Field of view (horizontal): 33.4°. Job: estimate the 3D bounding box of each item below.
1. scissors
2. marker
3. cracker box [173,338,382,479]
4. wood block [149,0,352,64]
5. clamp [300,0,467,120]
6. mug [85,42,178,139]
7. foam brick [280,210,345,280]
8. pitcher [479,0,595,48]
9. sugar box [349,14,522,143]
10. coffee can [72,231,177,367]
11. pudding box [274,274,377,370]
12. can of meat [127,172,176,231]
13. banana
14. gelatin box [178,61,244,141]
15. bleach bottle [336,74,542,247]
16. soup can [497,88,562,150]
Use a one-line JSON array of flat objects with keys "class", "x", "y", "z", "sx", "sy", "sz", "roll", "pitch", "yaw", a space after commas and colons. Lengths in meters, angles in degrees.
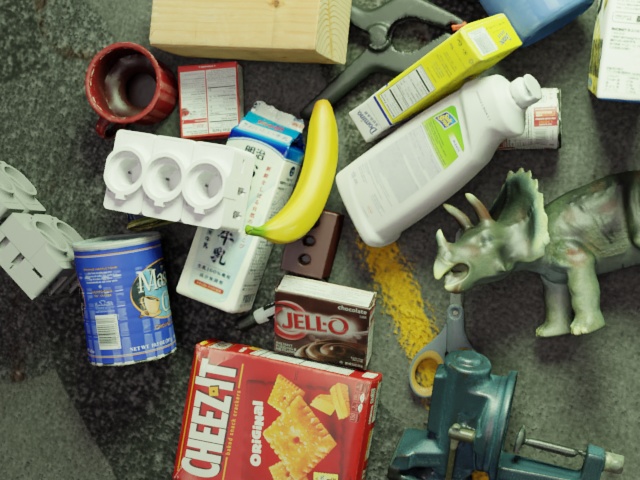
[{"class": "scissors", "x": 0.136, "y": 0.094, "z": 1.211, "sx": 0.096, "sy": 0.016, "sz": 0.202, "roll": -12, "pitch": 87, "yaw": 11}, {"class": "marker", "x": -0.046, "y": 0.078, "z": 1.248, "sx": 0.121, "sy": 0.020, "sz": 0.020, "roll": -25, "pitch": 85, "yaw": 11}, {"class": "cracker box", "x": -0.049, "y": 0.215, "z": 1.222, "sx": 0.214, "sy": 0.072, "sz": 0.164, "roll": 10, "pitch": 92, "yaw": 12}, {"class": "wood block", "x": -0.078, "y": -0.252, "z": 1.201, "sx": 0.206, "sy": 0.090, "sz": 0.091, "roll": 7, "pitch": 92, "yaw": 23}, {"class": "clamp", "x": 0.064, "y": -0.218, "z": 1.216, "sx": 0.210, "sy": 0.036, "sz": 0.164, "roll": 3, "pitch": 91, "yaw": 15}, {"class": "mug", "x": -0.223, "y": -0.169, "z": 1.254, "sx": 0.093, "sy": 0.081, "sz": 0.117, "roll": 33, "pitch": 96, "yaw": 10}, {"class": "foam brick", "x": -0.008, "y": 0.002, "z": 1.224, "sx": 0.053, "sy": 0.051, "sz": 0.078, "roll": 13, "pitch": 92, "yaw": 11}, {"class": "pitcher", "x": 0.185, "y": -0.329, "z": 1.154, "sx": 0.145, "sy": 0.149, "sz": 0.243, "roll": -29, "pitch": 87, "yaw": -10}, {"class": "sugar box", "x": 0.121, "y": -0.170, "z": 1.138, "sx": 0.177, "sy": 0.093, "sz": 0.048, "roll": -36, "pitch": 84, "yaw": 42}, {"class": "coffee can", "x": -0.226, "y": 0.066, "z": 1.235, "sx": 0.103, "sy": 0.102, "sz": 0.140, "roll": -6, "pitch": 96, "yaw": 12}, {"class": "pudding box", "x": 0.005, "y": 0.093, "z": 1.208, "sx": 0.113, "sy": 0.039, "sz": 0.090, "roll": 9, "pitch": 126, "yaw": 10}, {"class": "can of meat", "x": -0.184, "y": -0.063, "z": 1.259, "sx": 0.102, "sy": 0.057, "sz": 0.084, "roll": -13, "pitch": 86, "yaw": 12}, {"class": "banana", "x": -0.015, "y": -0.065, "z": 1.178, "sx": 0.037, "sy": 0.069, "sz": 0.197, "roll": 1, "pitch": 52, "yaw": 37}, {"class": "gelatin box", "x": -0.128, "y": -0.163, "z": 1.261, "sx": 0.073, "sy": 0.030, "sz": 0.089, "roll": -4, "pitch": 88, "yaw": 11}, {"class": "bleach bottle", "x": 0.132, "y": -0.091, "z": 1.134, "sx": 0.251, "sy": 0.067, "sz": 0.102, "roll": -33, "pitch": 78, "yaw": 37}, {"class": "soup can", "x": 0.212, "y": -0.131, "z": 1.169, "sx": 0.102, "sy": 0.068, "sz": 0.068, "roll": -1, "pitch": 90, "yaw": 11}]
